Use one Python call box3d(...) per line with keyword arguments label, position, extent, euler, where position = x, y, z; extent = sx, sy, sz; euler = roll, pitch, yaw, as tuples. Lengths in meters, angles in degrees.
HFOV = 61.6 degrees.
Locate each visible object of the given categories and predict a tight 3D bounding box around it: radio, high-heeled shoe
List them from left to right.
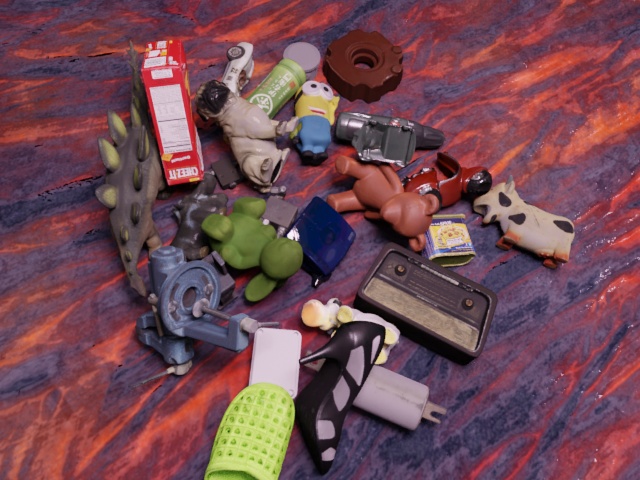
box3d(label="high-heeled shoe", position=(0.040, 0.240, 0.828), extent=(0.145, 0.248, 0.086), euler=(-15, 26, -21))
box3d(label="radio", position=(0.187, 0.109, 0.949), extent=(0.230, 0.073, 0.131), euler=(27, 64, 8))

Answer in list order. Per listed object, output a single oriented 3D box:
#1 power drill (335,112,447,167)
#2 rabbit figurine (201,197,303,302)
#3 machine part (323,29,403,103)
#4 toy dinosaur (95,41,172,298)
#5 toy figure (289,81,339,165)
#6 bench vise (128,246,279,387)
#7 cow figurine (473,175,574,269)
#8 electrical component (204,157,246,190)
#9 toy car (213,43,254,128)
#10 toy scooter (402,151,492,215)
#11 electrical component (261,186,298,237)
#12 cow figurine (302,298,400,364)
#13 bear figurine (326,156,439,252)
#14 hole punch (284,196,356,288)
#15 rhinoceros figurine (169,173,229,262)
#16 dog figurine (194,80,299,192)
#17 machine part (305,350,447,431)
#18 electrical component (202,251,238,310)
box3d(label="power drill", position=(0.142, -0.202, 1.041), extent=(0.232, 0.085, 0.207), euler=(10, 25, 2))
box3d(label="rabbit figurine", position=(-0.105, 0.027, 0.915), extent=(0.170, 0.158, 0.121), euler=(22, 35, 34))
box3d(label="machine part", position=(0.096, -0.388, 1.189), extent=(0.179, 0.056, 0.179), euler=(1, 64, -2))
box3d(label="toy dinosaur", position=(-0.328, -0.126, 0.957), extent=(0.105, 0.198, 0.471), euler=(-6, 67, -10))
box3d(label="toy figure", position=(-0.018, -0.240, 1.097), extent=(0.082, 0.089, 0.180), euler=(17, 67, -43))
box3d(label="bench vise", position=(-0.193, 0.127, 0.833), extent=(0.241, 0.129, 0.223), euler=(11, 100, 33))
box3d(label="cow figurine", position=(0.389, -0.040, 1.031), extent=(0.195, 0.085, 0.127), euler=(24, 71, 10))
box3d(label="electrical component", position=(-0.185, -0.130, 1.065), extent=(0.094, 0.021, 0.063), euler=(-24, 69, -15))
box3d(label="toy car", position=(-0.184, -0.327, 1.129), extent=(0.056, 0.073, 0.202), euler=(13, 64, 3))
box3d(label="toy scooter", position=(0.233, -0.118, 1.059), extent=(0.184, 0.075, 0.135), euler=(-21, 46, -1))
box3d(label="electrical component", position=(-0.086, -0.053, 1.023), extent=(0.078, 0.045, 0.102), euler=(27, 66, 10))
box3d(label="cow figurine", position=(0.054, 0.144, 0.921), extent=(0.167, 0.098, 0.068), euler=(24, 97, 15))
box3d(label="bear figurine", position=(0.113, -0.065, 0.977), extent=(0.132, 0.120, 0.196), euler=(-1, 32, -27))
box3d(label="hole punch", position=(-0.002, -0.003, 0.984), extent=(0.116, 0.092, 0.142), euler=(32, 63, 7))
box3d(label="rhinoceros figurine", position=(-0.223, -0.034, 0.995), extent=(0.112, 0.073, 0.190), euler=(8, 66, 12))
box3d(label="dog figurine", position=(-0.158, -0.197, 1.025), extent=(0.191, 0.121, 0.172), euler=(22, 102, 7))
box3d(label="machine part", position=(0.086, 0.243, 0.879), extent=(0.243, 0.079, 0.079), euler=(21, 65, 6))
box3d(label="electrical component", position=(-0.181, 0.065, 0.919), extent=(0.048, 0.119, 0.075), euler=(-37, 75, -17))
